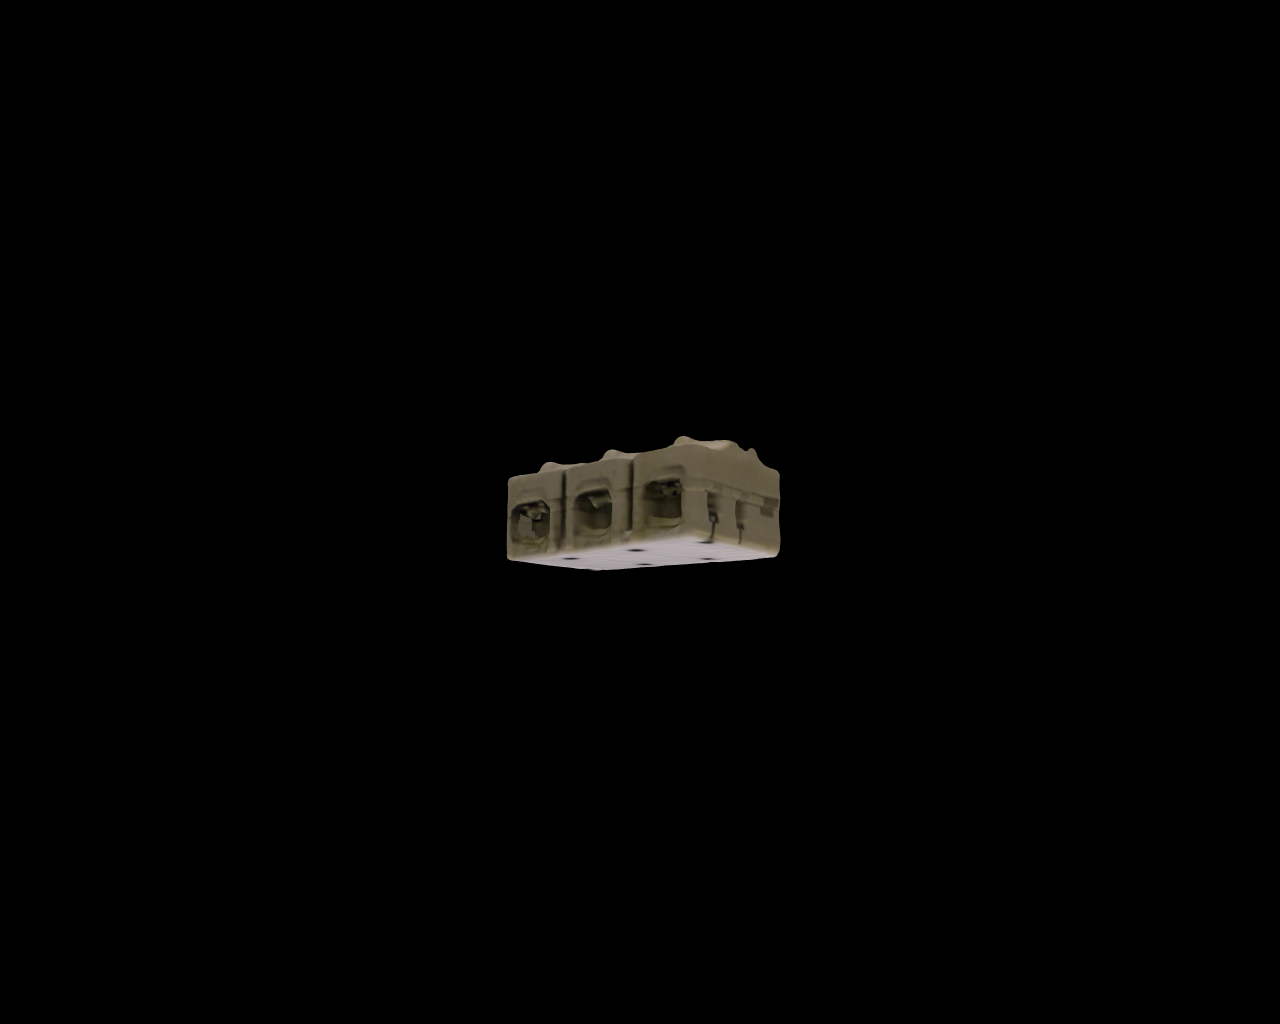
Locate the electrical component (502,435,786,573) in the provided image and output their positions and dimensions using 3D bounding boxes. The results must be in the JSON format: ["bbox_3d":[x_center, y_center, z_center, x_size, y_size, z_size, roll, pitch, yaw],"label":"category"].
[{"bbox_3d":[0.001,-0.003,0.650,0.150,0.061,0.089,-8,-13,39],"label":"electrical component"}]
